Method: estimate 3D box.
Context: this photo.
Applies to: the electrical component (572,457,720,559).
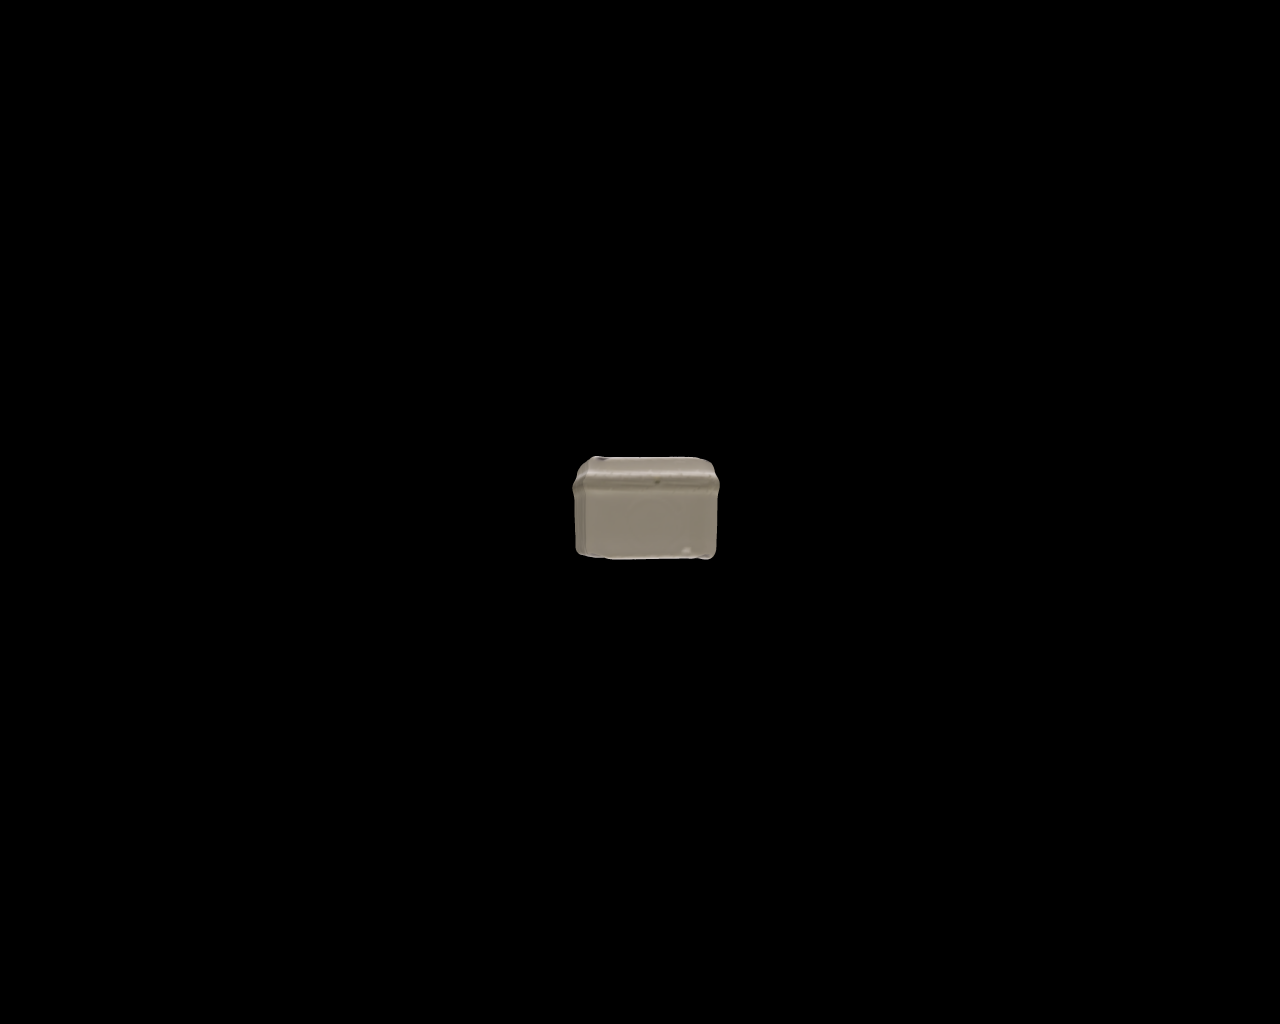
[{"bbox_3d":[0.001,-0.003,0.650,0.078,0.057,0.113,0,0,-7],"label":"electrical component"}]
